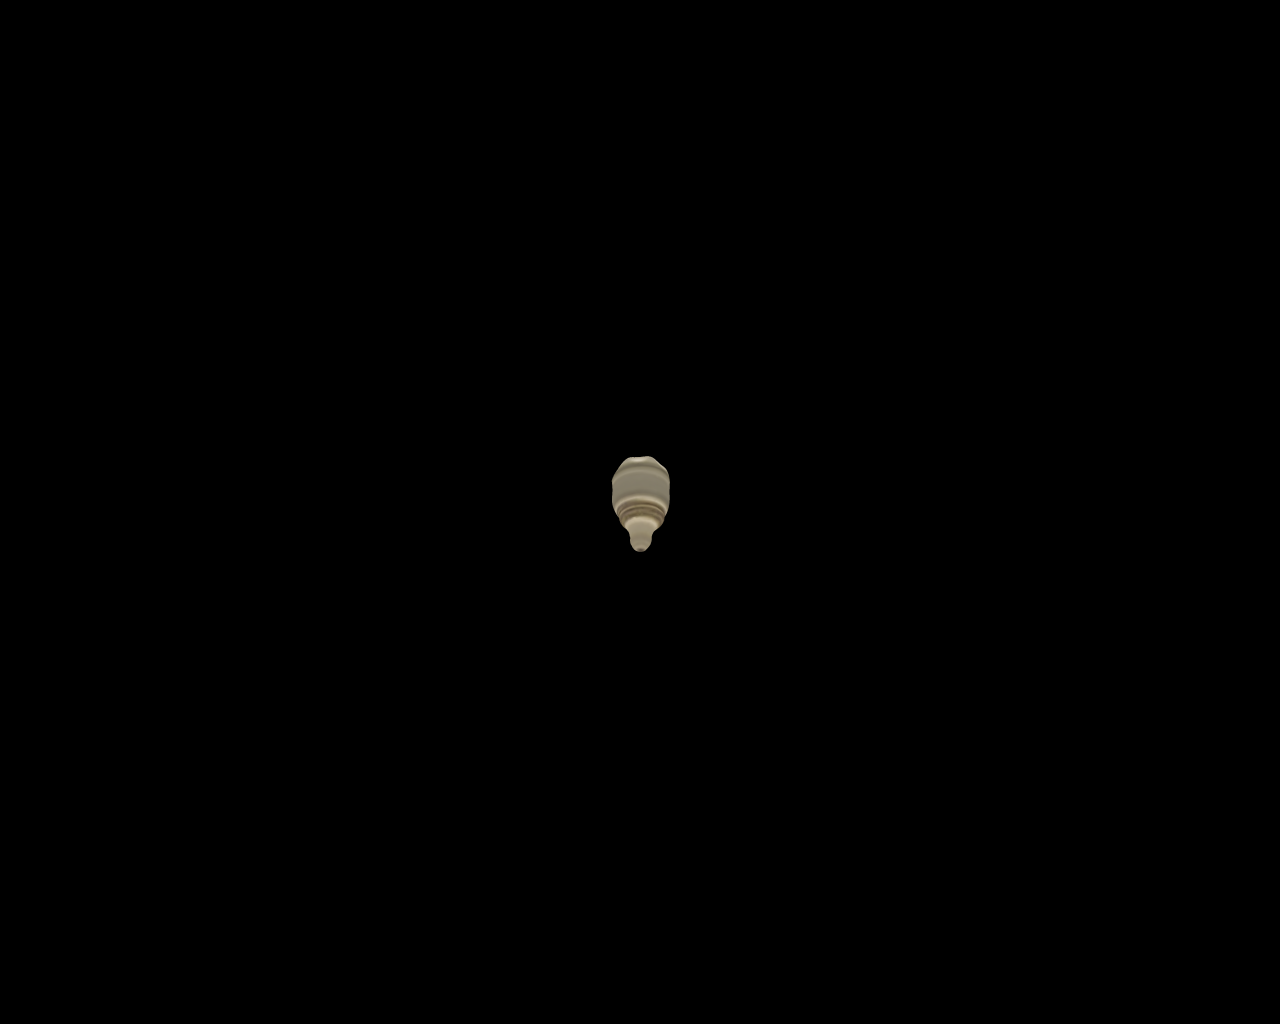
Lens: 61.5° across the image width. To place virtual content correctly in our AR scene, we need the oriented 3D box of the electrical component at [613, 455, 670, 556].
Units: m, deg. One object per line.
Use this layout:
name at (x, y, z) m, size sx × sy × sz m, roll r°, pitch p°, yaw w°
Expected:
electrical component at (0.001, -0.003, 0.650) m, size 0.035 × 0.061 × 0.035 m, roll 0°, pitch -33°, yaw 0°
